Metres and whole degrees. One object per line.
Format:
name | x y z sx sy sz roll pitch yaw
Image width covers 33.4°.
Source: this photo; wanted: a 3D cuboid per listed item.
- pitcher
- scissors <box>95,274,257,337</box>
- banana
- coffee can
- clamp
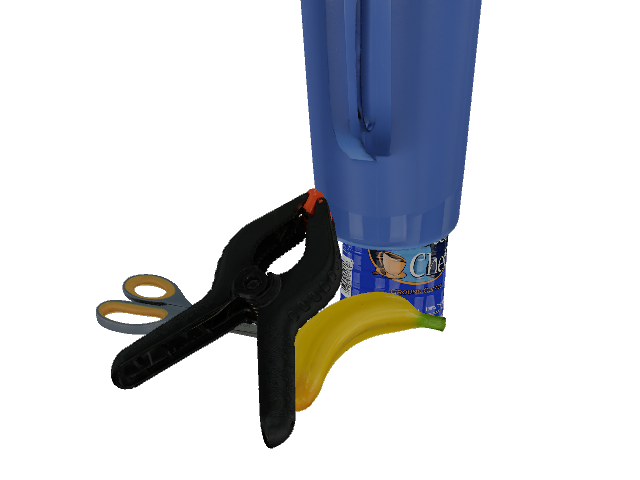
pitcher | 0.045 -0.116 0.754 0.149 0.243 0.145 -12 27 -23
scissors | -0.113 0.066 1.032 0.201 0.016 0.096 3 33 -3
banana | 0.020 0.077 0.833 0.070 0.037 0.197 16 26 36
coffee can | 0.071 0.002 1.024 0.103 0.140 0.103 2 15 -1
clamp | -0.031 0.043 0.635 0.120 0.171 0.039 28 -25 26
